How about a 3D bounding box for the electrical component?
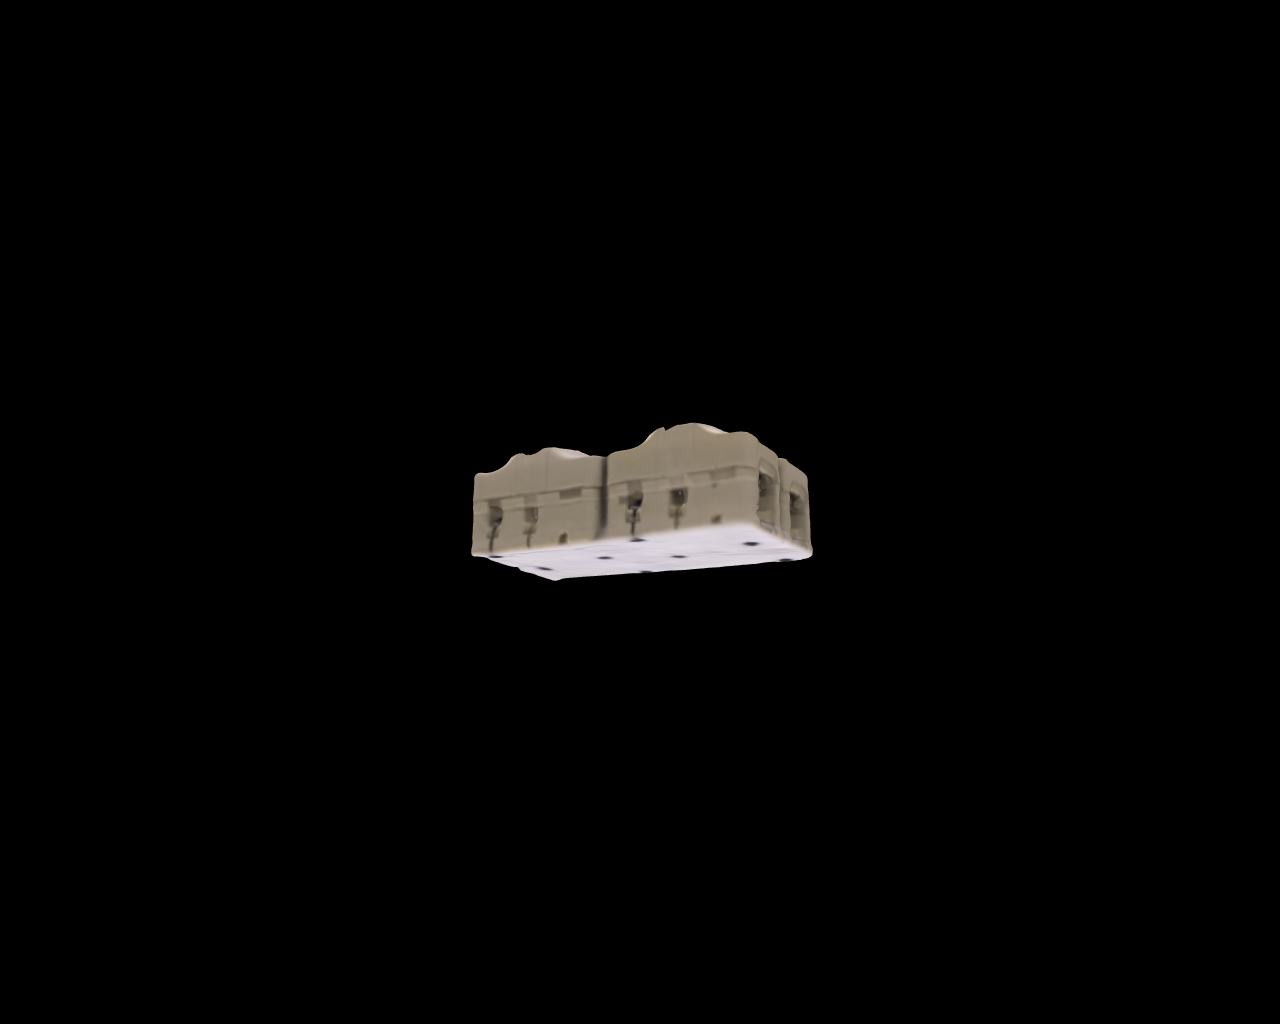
[{"bbox_3d":[0.001,-0.003,0.650,0.186,0.060,0.105,-7,-15,26],"label":"electrical component"}]
